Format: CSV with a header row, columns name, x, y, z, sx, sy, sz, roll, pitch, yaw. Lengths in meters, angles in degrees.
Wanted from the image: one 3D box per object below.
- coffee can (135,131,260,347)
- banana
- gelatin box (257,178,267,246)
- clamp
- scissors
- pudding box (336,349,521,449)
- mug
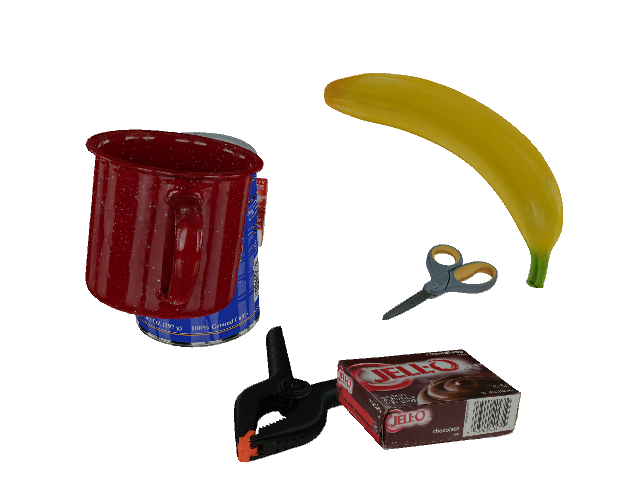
name,x,y,z,sx,sy,sz,roll,pitch,yaw
coffee can,-0.099,-0.002,0.843,0.103,0.140,0.103,0,27,0
banana,0.089,-0.059,0.692,0.198,0.069,0.037,44,2,17
gelatin box,-0.100,-0.033,1.087,0.089,0.073,0.030,6,-43,-3
clamp,-0.016,0.161,1.091,0.165,0.036,0.209,12,28,18
scissors,0.124,0.046,1.255,0.201,0.016,0.096,-11,40,-36
pudding box,0.079,0.117,0.806,0.113,0.039,0.090,-1,17,-22
mug,-0.078,-0.005,0.560,0.093,0.081,0.117,3,18,-20
